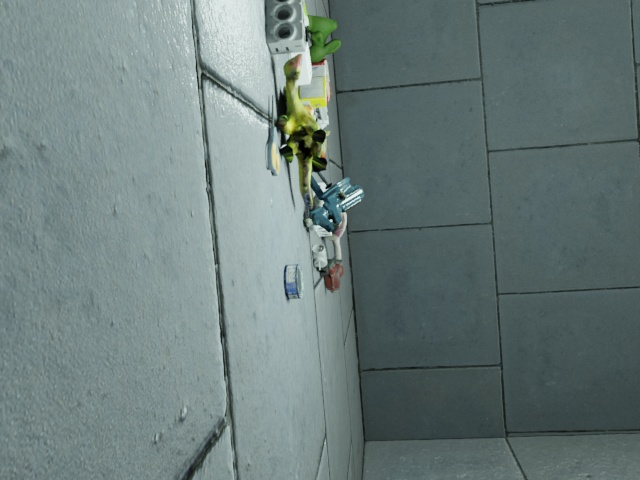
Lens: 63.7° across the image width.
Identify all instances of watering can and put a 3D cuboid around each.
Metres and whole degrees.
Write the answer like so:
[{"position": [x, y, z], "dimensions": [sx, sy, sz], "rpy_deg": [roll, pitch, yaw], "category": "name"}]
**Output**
[{"position": [0.062, -0.044, 2.132], "dimensions": [0.226, 0.104, 0.346], "rpy_deg": [-46, 131, -81], "category": "watering can"}]

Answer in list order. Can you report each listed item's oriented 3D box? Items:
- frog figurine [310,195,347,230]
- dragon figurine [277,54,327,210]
[{"position": [0.006, -0.092, 1.821], "dimensions": [0.162, 0.123, 0.134], "rpy_deg": [-49, 148, -26], "category": "frog figurine"}, {"position": [-0.056, -0.299, 1.390], "dimensions": [0.400, 0.122, 0.249], "rpy_deg": [89, -6, -47], "category": "dragon figurine"}]
